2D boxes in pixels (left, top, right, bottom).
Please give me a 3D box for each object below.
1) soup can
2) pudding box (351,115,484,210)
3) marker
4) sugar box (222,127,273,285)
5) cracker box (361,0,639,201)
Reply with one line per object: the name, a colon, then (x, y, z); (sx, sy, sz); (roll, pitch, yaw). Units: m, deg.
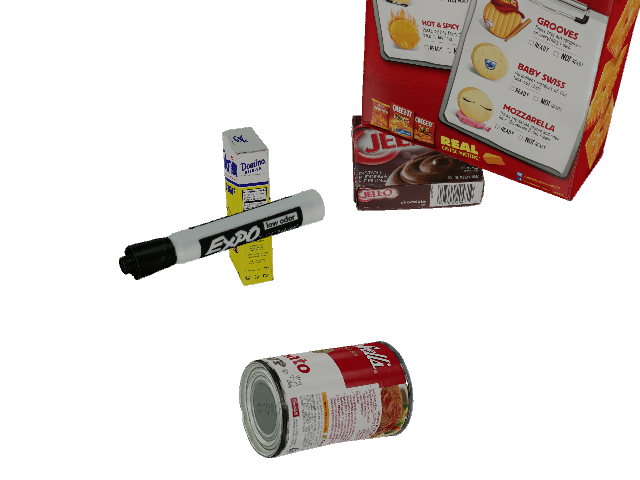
soup can: (0.003, 0.109, 0.737); (0.102, 0.068, 0.069); (-5, 2, -30)
pudding box: (0.085, -0.072, 0.952); (0.113, 0.090, 0.039); (-1, -39, 0)
marker: (-0.053, -0.004, 0.584); (0.120, 0.020, 0.020); (-18, 9, -27)
sugar box: (-0.091, -0.043, 1.326); (0.048, 0.176, 0.093); (-10, 25, -14)
cracker box: (0.115, -0.149, 0.686); (0.164, 0.214, 0.072); (23, 47, 22)
